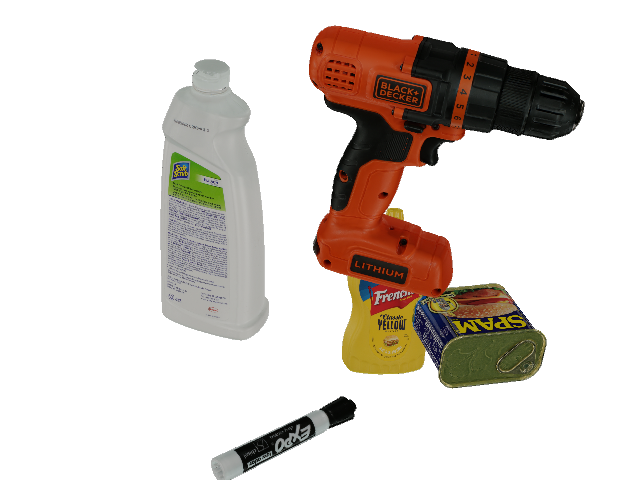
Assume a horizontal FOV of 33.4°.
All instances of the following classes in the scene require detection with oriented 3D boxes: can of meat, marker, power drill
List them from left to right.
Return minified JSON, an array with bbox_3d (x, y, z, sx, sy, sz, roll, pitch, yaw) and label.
[{"bbox_3d":[-0.023,0.141,0.765,0.120,0.020,0.020,-20,11,-32],"label":"marker"},{"bbox_3d":[0.074,-0.051,0.752,0.184,0.188,0.057,16,36,8],"label":"power drill"},{"bbox_3d":[0.144,0.086,0.990,0.102,0.057,0.084,-4,32,-15],"label":"can of meat"}]

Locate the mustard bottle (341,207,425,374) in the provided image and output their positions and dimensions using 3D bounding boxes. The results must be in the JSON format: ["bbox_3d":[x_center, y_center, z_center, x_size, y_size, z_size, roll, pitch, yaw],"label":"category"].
[{"bbox_3d":[0.079,0.057,1.235,0.096,0.192,0.058,1,14,-12],"label":"mustard bottle"}]

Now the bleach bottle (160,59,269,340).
[{"bbox_3d":[-0.092,-0.036,0.947,0.103,0.251,0.068,14,32,15],"label":"bleach bottle"}]
